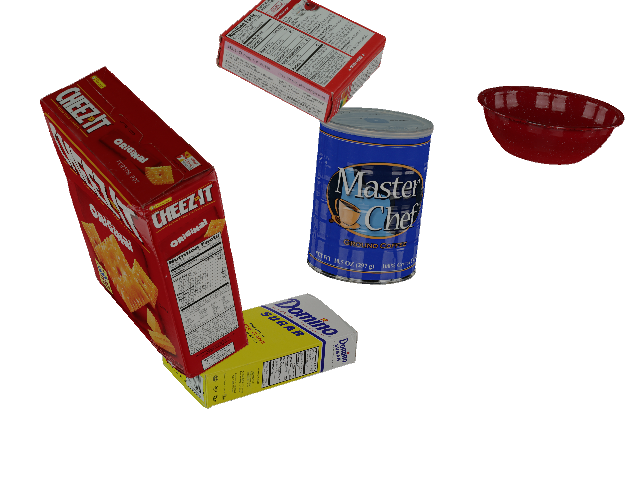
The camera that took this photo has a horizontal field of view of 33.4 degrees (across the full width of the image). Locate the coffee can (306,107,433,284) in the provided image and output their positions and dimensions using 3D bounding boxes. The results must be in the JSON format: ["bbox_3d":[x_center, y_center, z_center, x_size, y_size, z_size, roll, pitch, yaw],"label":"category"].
[{"bbox_3d":[0.044,-0.043,0.974,0.103,0.140,0.103,5,17,-2],"label":"coffee can"}]

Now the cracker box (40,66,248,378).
[{"bbox_3d":[-0.144,-0.010,0.879,0.072,0.214,0.164,-32,52,-22],"label":"cracker box"}]

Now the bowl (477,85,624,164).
[{"bbox_3d":[0.251,-0.125,1.189,0.162,0.055,0.162,5,24,-2],"label":"bowl"}]

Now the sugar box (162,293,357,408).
[{"bbox_3d":[-0.060,0.107,1.073,0.175,0.048,0.093,-16,33,-30],"label":"sugar box"}]

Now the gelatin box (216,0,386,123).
[{"bbox_3d":[-0.013,-0.125,0.709,0.089,0.030,0.073,28,51,14],"label":"gelatin box"}]
